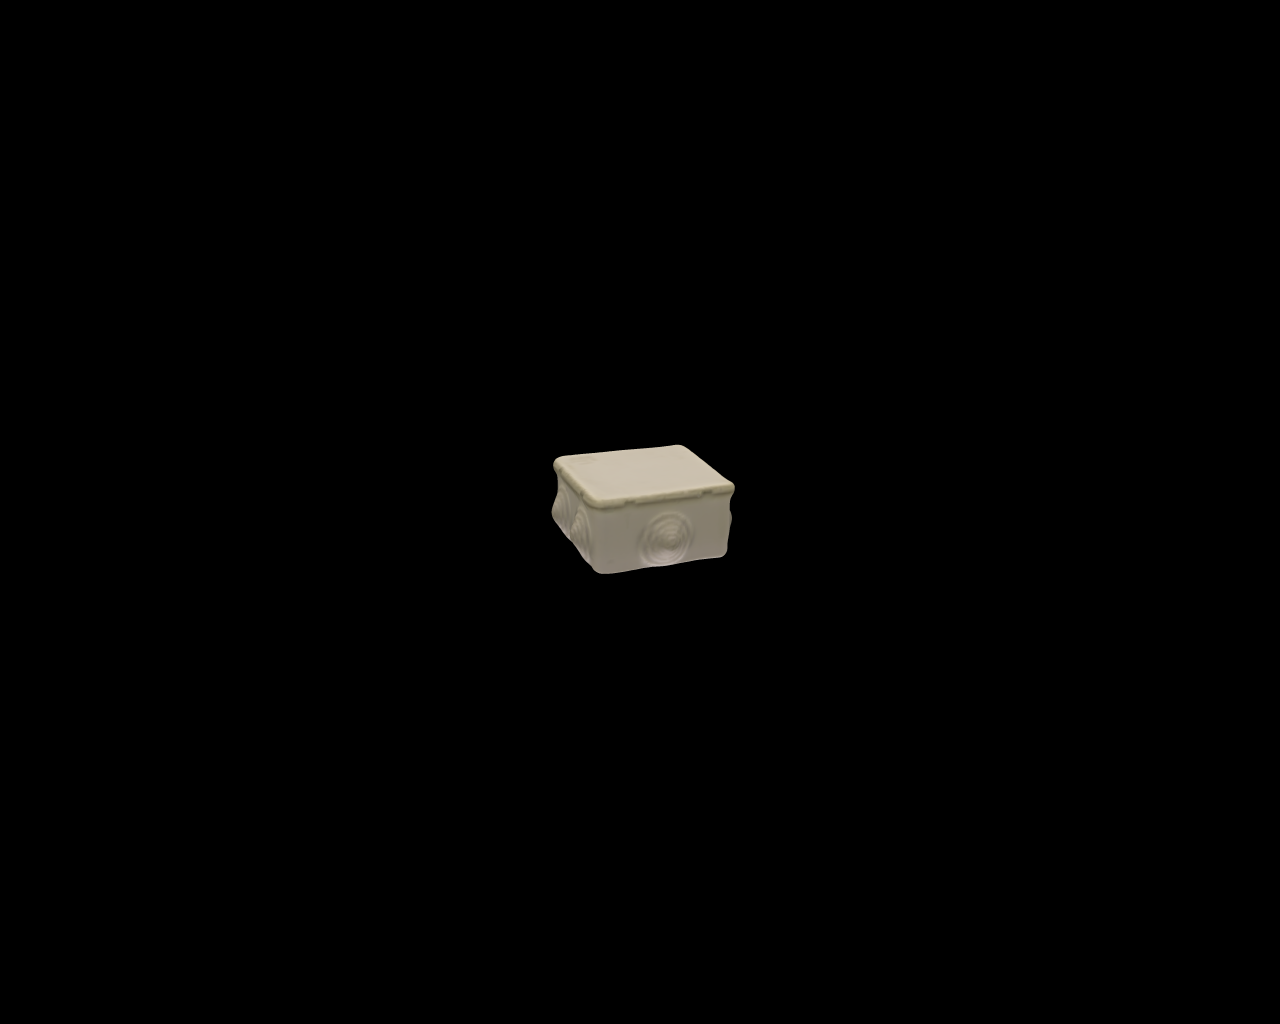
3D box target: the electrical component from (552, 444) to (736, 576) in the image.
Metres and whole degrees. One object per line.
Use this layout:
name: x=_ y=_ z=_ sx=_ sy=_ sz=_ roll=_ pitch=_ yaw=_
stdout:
electrical component: x=0.001 y=-0.003 z=0.650 sx=0.100 sy=0.048 sz=0.100 roll=-7 pitch=22 yaw=-18
